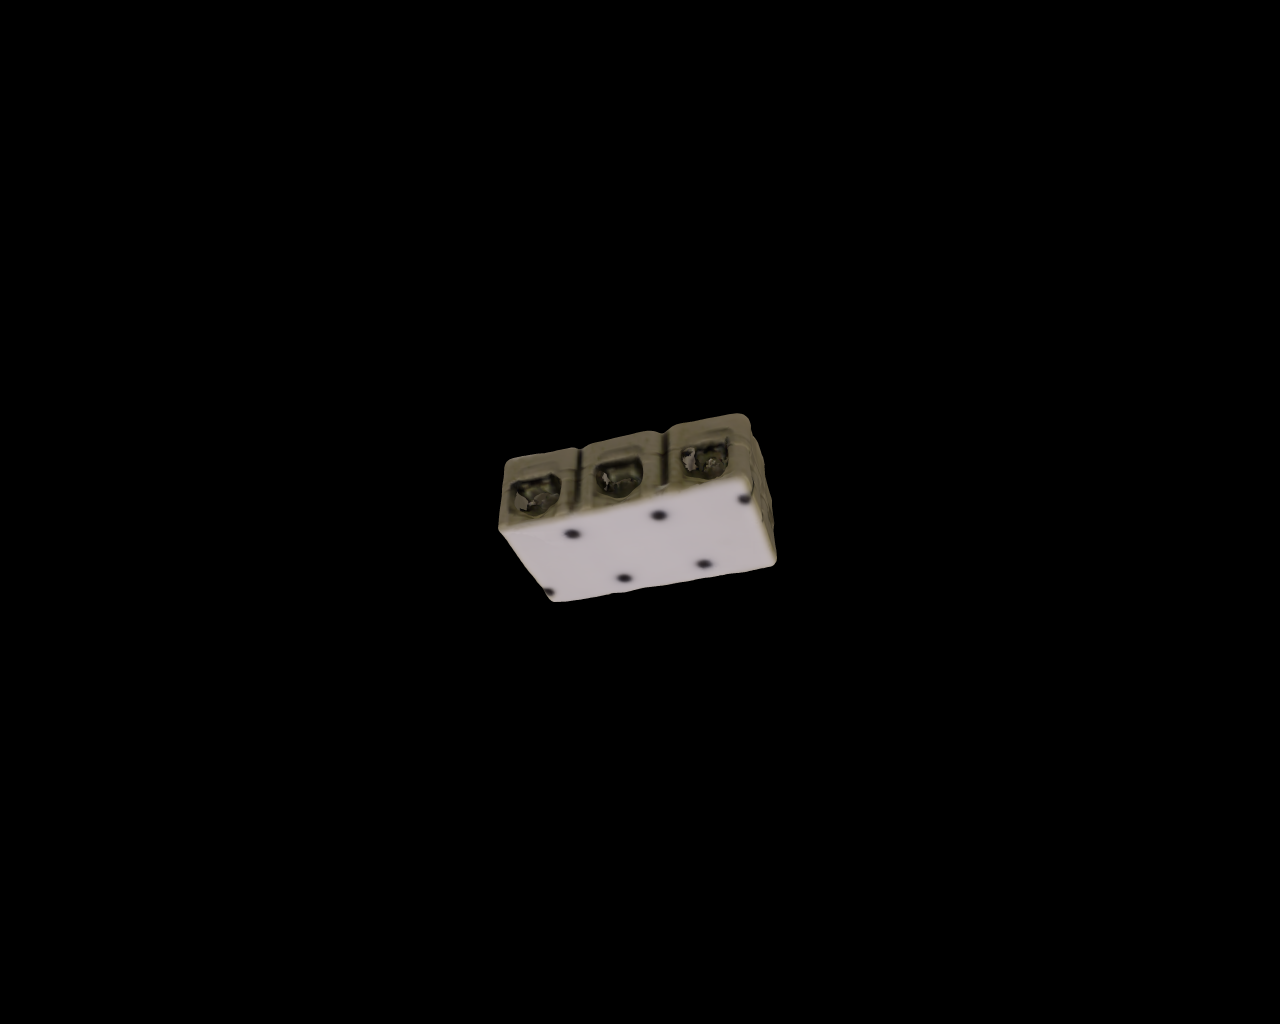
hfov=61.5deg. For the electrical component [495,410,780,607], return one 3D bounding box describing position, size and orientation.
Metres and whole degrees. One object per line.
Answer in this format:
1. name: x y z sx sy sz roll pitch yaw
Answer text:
1. electrical component: 0.001 -0.003 0.650 0.150 0.062 0.089 -11 -39 13
